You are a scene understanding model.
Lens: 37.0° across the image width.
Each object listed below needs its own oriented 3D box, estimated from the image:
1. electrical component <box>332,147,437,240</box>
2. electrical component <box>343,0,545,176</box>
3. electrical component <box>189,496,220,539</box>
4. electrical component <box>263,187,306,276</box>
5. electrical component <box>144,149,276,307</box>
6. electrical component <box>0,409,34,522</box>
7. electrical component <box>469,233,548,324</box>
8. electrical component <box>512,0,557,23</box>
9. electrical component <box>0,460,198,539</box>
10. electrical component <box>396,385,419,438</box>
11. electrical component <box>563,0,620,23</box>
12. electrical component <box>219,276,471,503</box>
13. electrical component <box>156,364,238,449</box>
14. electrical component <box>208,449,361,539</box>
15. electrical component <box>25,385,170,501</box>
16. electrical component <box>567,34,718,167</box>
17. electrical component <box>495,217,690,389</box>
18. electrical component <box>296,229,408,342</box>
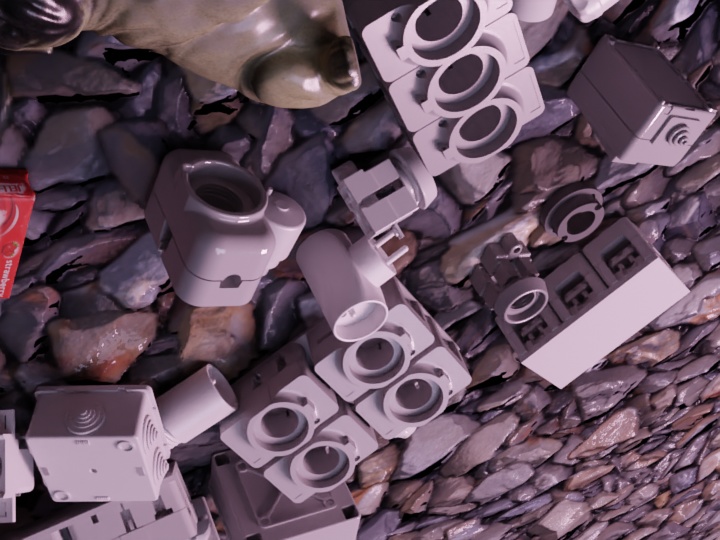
[{"bbox_3d":[0.021,-0.056,0.762,0.055,0.066,0.048,-31,179,-10],"label":"electrical component"},{"bbox_3d":[0.054,-0.137,0.681,0.089,0.061,0.150,-31,143,2],"label":"electrical component"},{"bbox_3d":[-0.156,0.240,0.986,0.047,0.065,0.076,-16,141,-17],"label":"electrical component"},{"bbox_3d":[-0.068,-0.020,0.757,0.040,0.040,0.078,3,133,-35],"label":"electrical component"},{"bbox_3d":[-0.094,-0.031,0.681,0.054,0.095,0.059,0,135,-33],"label":"electrical component"},{"bbox_3d":[-0.271,0.145,0.794,0.042,0.081,0.064,-3,172,4],"label":"electrical component"},{"bbox_3d":[0.128,0.012,0.910,0.048,0.055,0.066,-4,137,-29],"label":"electrical component"},{"bbox_3d":[0.112,-0.189,0.676,0.044,0.044,0.065,-15,146,-18],"label":"electrical component"},{"bbox_3d":[-0.229,0.227,0.885,0.186,0.060,0.105,-22,180,-9],"label":"electrical component"},{"bbox_3d":[0.046,0.128,1.012,0.035,0.035,0.061,4,130,-36],"label":"electrical component"},{"bbox_3d":[0.164,-0.193,0.710,0.061,0.035,0.035,-36,143,6],"label":"electrical component"},{"bbox_3d":[-0.014,0.102,0.890,0.186,0.060,0.105,-37,120,10],"label":"electrical component"},{"bbox_3d":[-0.144,0.115,0.865,0.081,0.043,0.043,-33,143,6],"label":"electrical component"},{"bbox_3d":[-0.069,0.209,0.970,0.109,0.108,0.056,-12,137,-22],"label":"electrical component"},{"bbox_3d":[-0.198,0.133,0.815,0.100,0.048,0.099,-1,135,3],"label":"electrical component"},{"bbox_3d":[0.203,-0.114,0.776,0.062,0.096,0.061,1,135,-34],"label":"electrical component"},{"bbox_3d":[0.209,0.029,0.978,0.150,0.061,0.089,-40,142,14],"label":"electrical component"},{"bbox_3d":[0.000,0.000,0.794,0.079,0.077,0.043,-37,142,10],"label":"electrical component"}]
